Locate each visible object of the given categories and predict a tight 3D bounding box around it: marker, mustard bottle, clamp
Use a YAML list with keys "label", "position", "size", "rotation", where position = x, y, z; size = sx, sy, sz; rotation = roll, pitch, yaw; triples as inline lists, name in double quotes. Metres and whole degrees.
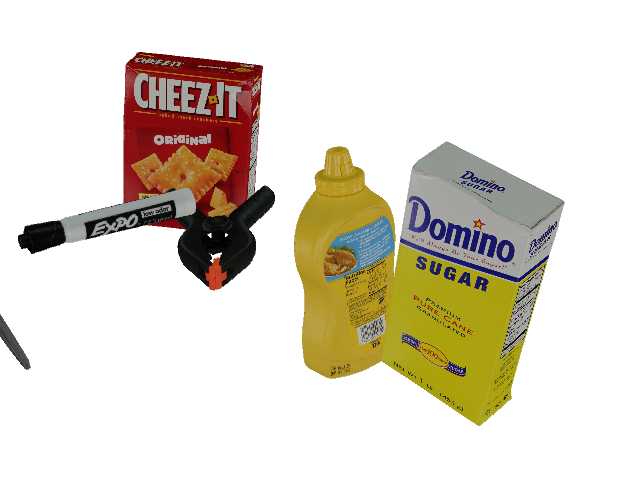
- label: "marker"
  position: [-0.142, -0.013, 0.714]
  size: [0.120, 0.020, 0.020]
  rotation: [-15, 7, -26]
- label: "mustard bottle"
  position: [0.022, 0.014, 0.897]
  size: [0.096, 0.192, 0.058]
  rotation: [-23, 29, -34]
- label: "clamp"
  position: [-0.097, -0.010, 1.106]
  size: [0.120, 0.039, 0.171]
  rotation: [-11, 37, -7]

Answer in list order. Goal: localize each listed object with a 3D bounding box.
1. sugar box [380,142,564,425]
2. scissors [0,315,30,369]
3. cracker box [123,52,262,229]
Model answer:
- label: "sugar box"
  position: [0.095, 0.032, 0.711]
  size: [0.093, 0.176, 0.048]
  rotation: [31, 47, 29]
- label: "scissors"
  position: [-0.344, 0.031, 1.073]
  size: [0.016, 0.201, 0.096]
  rotation: [-26, 27, 22]
- label: "cracker box"
  position: [-0.164, -0.120, 1.358]
  size: [0.164, 0.214, 0.072]
  rotation: [7, 23, 4]
